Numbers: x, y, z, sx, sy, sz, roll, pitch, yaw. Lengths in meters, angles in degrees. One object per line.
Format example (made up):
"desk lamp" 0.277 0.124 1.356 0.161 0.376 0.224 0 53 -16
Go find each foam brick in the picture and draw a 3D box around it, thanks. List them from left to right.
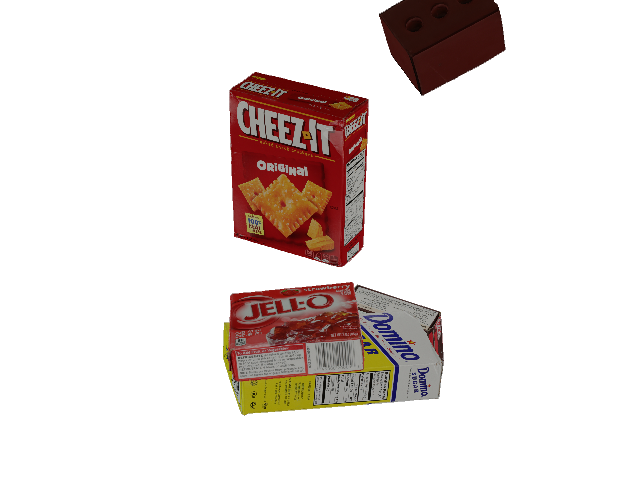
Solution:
"foam brick" 0.094 -0.159 0.814 0.078 0.053 0.051 -29 -33 -2

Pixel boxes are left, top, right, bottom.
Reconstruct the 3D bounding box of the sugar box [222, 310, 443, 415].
"sugar box" 0.009 0.104 0.930 0.176 0.048 0.093 -5 28 -13

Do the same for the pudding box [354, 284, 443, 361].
"pudding box" 0.087 0.108 1.247 0.114 0.090 0.039 16 47 25

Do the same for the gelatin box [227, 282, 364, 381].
"gelatin box" -0.018 0.060 0.725 0.089 0.030 0.073 -5 27 -1

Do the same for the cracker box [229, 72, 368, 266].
"cracker box" -0.029 -0.086 1.337 0.164 0.214 0.072 17 36 24
